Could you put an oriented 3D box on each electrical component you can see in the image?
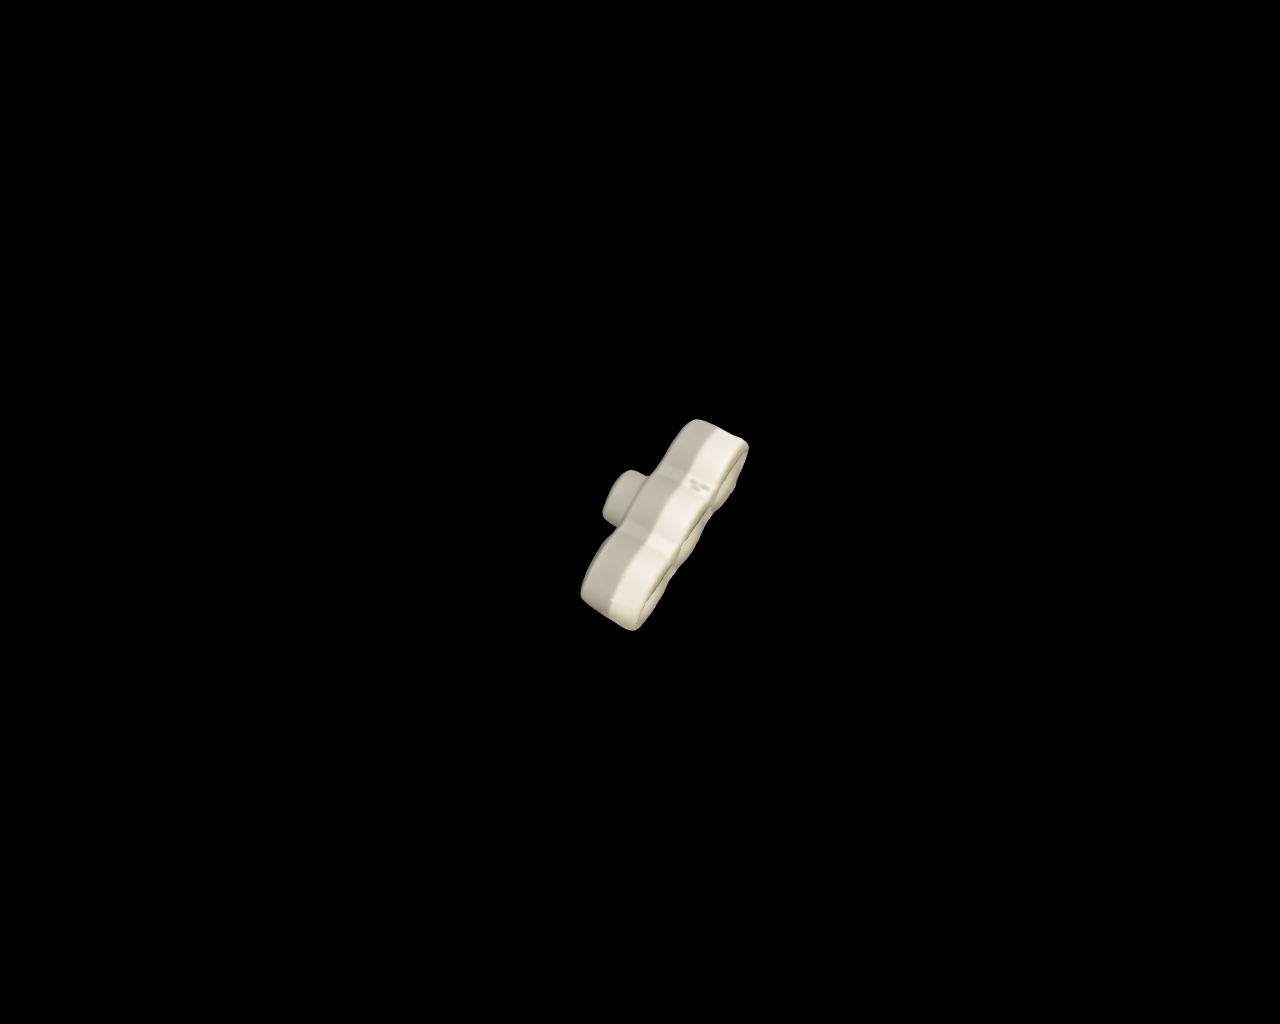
[{"bbox_3d":[0.001,-0.003,0.650,0.074,0.138,0.052,30,-19,12],"label":"electrical component"}]
